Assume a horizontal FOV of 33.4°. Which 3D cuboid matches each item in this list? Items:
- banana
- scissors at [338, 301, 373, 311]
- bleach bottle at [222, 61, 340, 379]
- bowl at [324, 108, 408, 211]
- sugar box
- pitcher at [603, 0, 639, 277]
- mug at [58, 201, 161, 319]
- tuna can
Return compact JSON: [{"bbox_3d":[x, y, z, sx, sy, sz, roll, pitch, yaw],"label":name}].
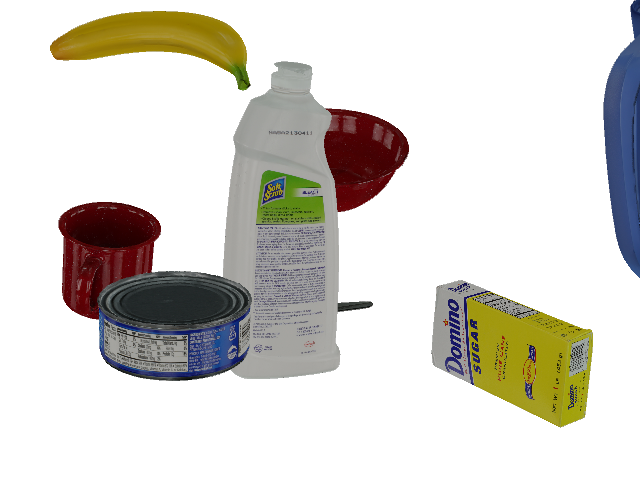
[{"bbox_3d":[-0.147,-0.181,0.967,0.198,0.037,0.069,10,46,16],"label":"banana"},{"bbox_3d":[-0.033,0.090,1.206,0.201,0.016,0.096,2,25,-8],"label":"scissors"},{"bbox_3d":[-0.025,-0.016,0.855,0.102,0.251,0.068,-3,21,-24],"label":"bleach bottle"},{"bbox_3d":[0.008,-0.075,1.088,0.162,0.055,0.162,0,34,0],"label":"bowl"},{"bbox_3d":[0.187,0.109,1.070,0.048,0.093,0.177,-13,22,-39],"label":"sugar box"},{"bbox_3d":[0.241,-0.024,0.611,0.149,0.243,0.145,-2,22,15],"label":"pitcher"},{"bbox_3d":[-0.199,0.026,0.984,0.093,0.081,0.117,10,28,1],"label":"mug"},{"bbox_3d":[-0.082,0.047,0.601,0.086,0.034,0.086,2,18,-1],"label":"tuna can"}]
